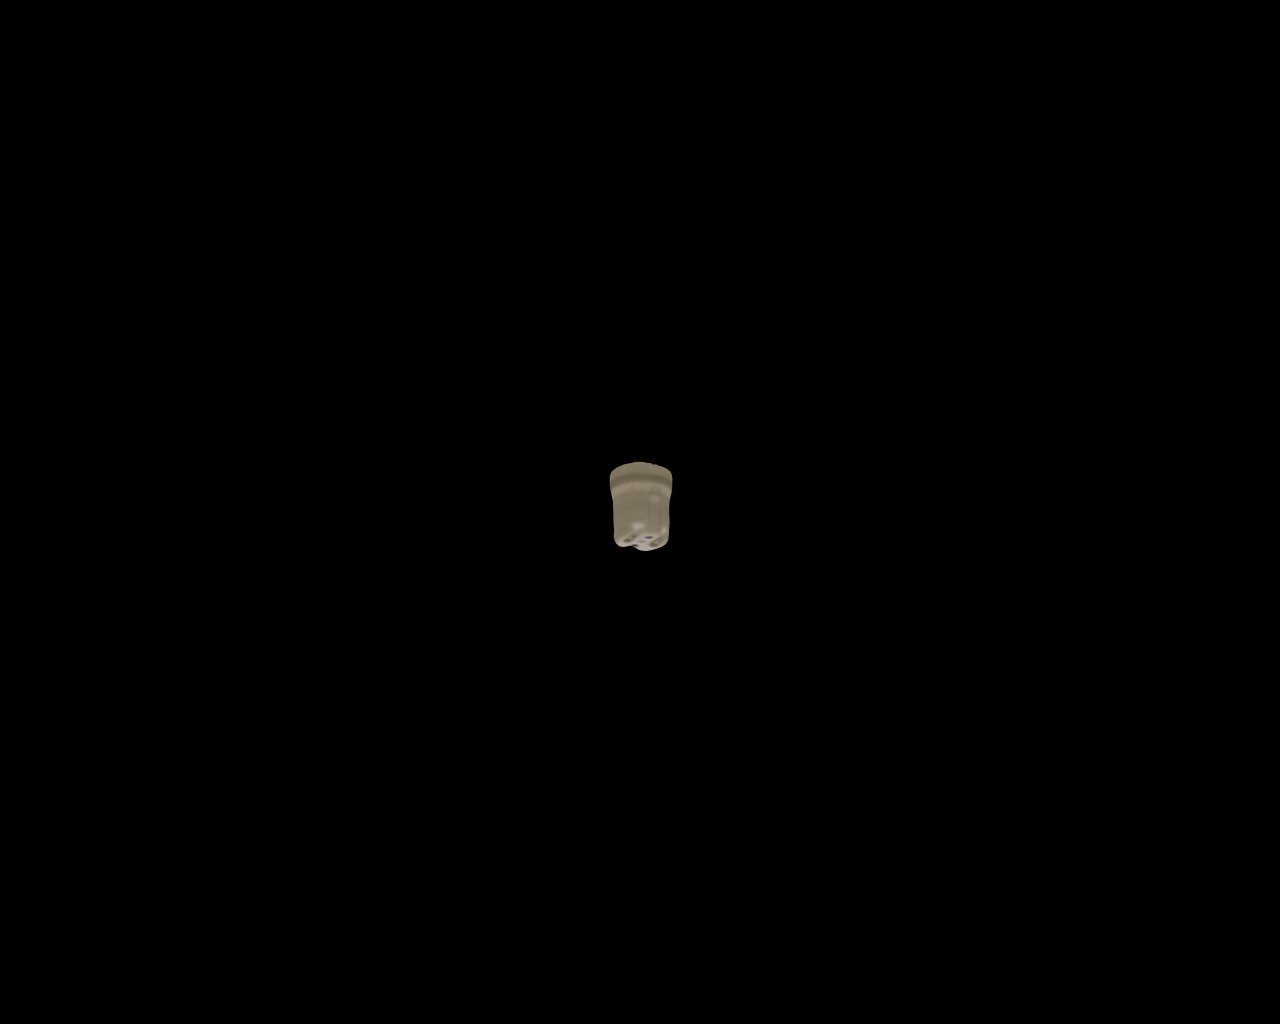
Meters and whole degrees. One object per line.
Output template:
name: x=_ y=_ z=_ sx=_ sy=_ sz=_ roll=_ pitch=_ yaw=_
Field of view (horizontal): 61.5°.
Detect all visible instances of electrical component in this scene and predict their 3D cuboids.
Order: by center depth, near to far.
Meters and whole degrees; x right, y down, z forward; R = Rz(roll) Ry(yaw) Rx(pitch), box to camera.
electrical component: x=0.001 y=-0.003 z=0.650 sx=0.040 sy=0.046 sz=0.040 roll=0 pitch=-19 yaw=0
